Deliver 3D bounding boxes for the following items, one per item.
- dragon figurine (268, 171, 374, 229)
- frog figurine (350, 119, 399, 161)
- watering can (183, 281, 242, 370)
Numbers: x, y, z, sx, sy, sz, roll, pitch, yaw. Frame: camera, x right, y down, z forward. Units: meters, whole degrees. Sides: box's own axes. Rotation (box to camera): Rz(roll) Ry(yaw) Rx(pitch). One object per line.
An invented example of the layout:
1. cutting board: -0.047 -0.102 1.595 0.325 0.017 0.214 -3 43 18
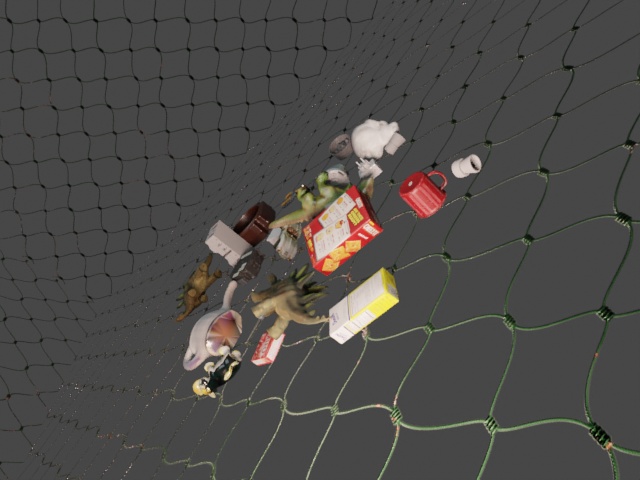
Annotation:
1. dragon figurine: 0.005 -0.082 1.636 0.407 0.120 0.248 -36 34 16
2. frog figurine: 0.186 -0.337 1.722 0.158 0.122 0.139 -11 75 44
3. watering can: -0.330 0.267 1.686 0.222 0.103 0.354 -16 39 52
